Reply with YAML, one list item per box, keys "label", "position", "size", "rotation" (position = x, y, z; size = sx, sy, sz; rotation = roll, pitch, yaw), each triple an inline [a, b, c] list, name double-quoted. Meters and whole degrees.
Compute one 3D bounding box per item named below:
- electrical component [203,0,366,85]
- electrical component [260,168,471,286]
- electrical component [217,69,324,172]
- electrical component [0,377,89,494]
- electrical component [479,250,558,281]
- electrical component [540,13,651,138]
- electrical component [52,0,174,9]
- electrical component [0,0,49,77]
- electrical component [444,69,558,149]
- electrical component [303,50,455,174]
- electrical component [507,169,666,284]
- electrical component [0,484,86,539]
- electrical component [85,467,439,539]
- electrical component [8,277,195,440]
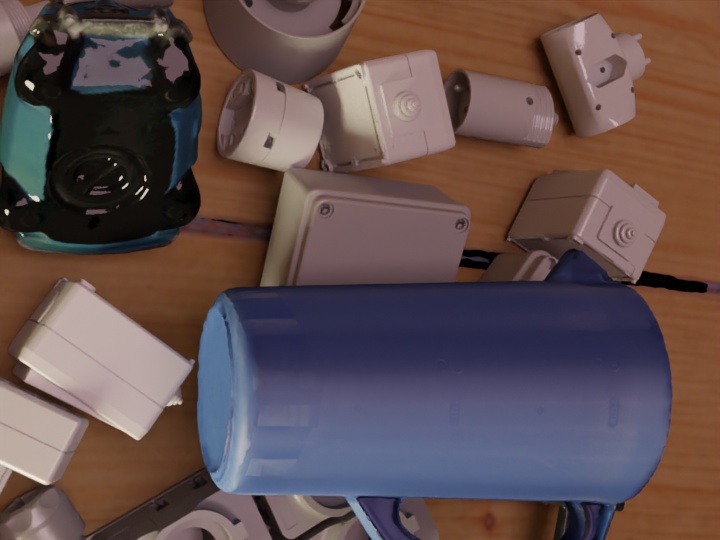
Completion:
- label: "electrical component"
  position: [-0.045, -0.172, 0.663]
  size: [0.099, 0.064, 0.099]
  rotation: [5, 76, -20]
- label: "electrical component"
  position: [0.000, 0.000, 0.660]
  size: [0.109, 0.056, 0.108]
  rotation: [5, 110, -25]
- label: "electrical component"
  position: [-0.054, -0.088, 0.652]
  size: [0.047, 0.055, 0.055]
  rotation: [15, 84, -28]
- label: "electrical component"
  position: [-0.202, 0.097, 0.576]
  size: [0.083, 0.047, 0.075]
  rotation: [26, 79, -4]
- label: "electrical component"
  position: [0.106, 0.050, 0.727]
  size: [0.078, 0.057, 0.113]
  rotation: [43, 74, -20]
- label: "electrical component"
  position: [0.175, -0.144, 0.765]
  size: [0.079, 0.043, 0.077]
  rotation: [-28, 102, -23]
- label: "electrical component"
  position: [-0.145, -0.166, 0.616]
  size: [0.065, 0.044, 0.044]
  rotation: [-19, 99, -19]
- label: "electrical component"
  position: [-0.196, -0.130, 0.591]
  size: [0.062, 0.048, 0.048]
  rotation: [-30, 103, -29]
- label: "electrical component"
  position: [0.099, -0.108, 0.729]
  size: [0.081, 0.043, 0.043]
  rotation: [6, 88, -25]
- label: "electrical component"
  position: [0.018, -0.097, 0.662]
  size: [0.061, 0.096, 0.061]
  rotation: [-17, 98, -27]
- label: "electrical component"
  position: [0.158, -0.032, 0.729]
  size: [0.062, 0.096, 0.061]
  rotation: [33, 77, -22]
- label: "electrical component"
  position: [-0.173, 0.155, 0.604]
  size: [0.043, 0.043, 0.062]
  rotation: [-34, 103, -21]
- label: "electrical component"
  position: [-0.054, 0.164, 0.652]
  size: [0.186, 0.060, 0.105]
  rotation: [-28, 102, -22]
- label: "electrical component"
  position: [-0.144, 0.056, 0.607]
  size: [0.096, 0.062, 0.061]
  rotation: [40, 75, -20]
